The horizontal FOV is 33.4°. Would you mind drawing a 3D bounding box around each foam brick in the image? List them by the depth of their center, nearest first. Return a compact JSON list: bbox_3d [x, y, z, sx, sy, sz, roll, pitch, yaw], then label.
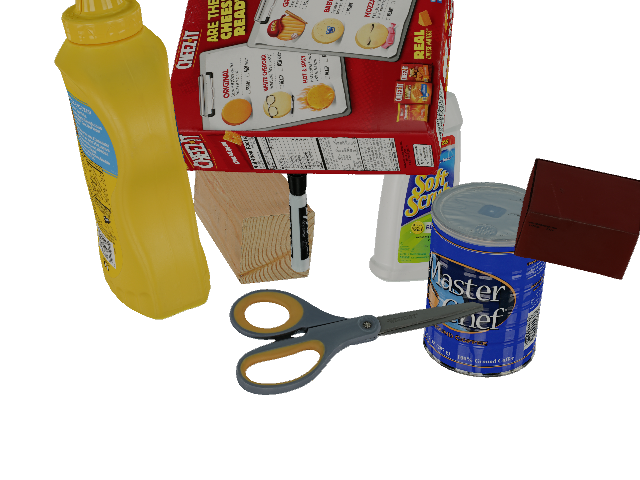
[{"bbox_3d":[0.180,-0.015,0.744,0.078,0.051,0.053,14,-37,7],"label":"foam brick"}]

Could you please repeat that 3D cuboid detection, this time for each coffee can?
[{"bbox_3d":[0.145,0.034,0.938,0.103,0.140,0.103,0,31,0],"label":"coffee can"}]

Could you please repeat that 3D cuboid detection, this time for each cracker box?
[{"bbox_3d":[-0.005,-0.135,0.857,0.214,0.164,0.072,1,-29,12],"label":"cracker box"}]

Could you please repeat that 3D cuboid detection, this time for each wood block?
[{"bbox_3d":[-0.088,-0.036,1.337,0.090,0.090,0.206,-6,28,-21],"label":"wood block"}]

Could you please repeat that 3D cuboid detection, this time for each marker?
[{"bbox_3d":[-0.021,-0.021,1.043,0.020,0.121,0.020,-1,37,0],"label":"marker"}]

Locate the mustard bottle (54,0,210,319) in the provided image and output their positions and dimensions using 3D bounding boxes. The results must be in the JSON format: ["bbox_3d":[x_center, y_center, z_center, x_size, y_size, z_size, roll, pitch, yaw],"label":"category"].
[{"bbox_3d":[-0.108,-0.057,0.594,0.058,0.191,0.096,-19,33,-19],"label":"mustard bottle"}]

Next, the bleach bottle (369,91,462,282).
[{"bbox_3d":[0.116,-0.079,1.278,0.102,0.251,0.068,-4,18,-18],"label":"bleach bottle"}]

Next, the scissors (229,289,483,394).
[{"bbox_3d":[0.018,0.056,0.817,0.201,0.096,0.016,-23,-32,-23],"label":"scissors"}]
